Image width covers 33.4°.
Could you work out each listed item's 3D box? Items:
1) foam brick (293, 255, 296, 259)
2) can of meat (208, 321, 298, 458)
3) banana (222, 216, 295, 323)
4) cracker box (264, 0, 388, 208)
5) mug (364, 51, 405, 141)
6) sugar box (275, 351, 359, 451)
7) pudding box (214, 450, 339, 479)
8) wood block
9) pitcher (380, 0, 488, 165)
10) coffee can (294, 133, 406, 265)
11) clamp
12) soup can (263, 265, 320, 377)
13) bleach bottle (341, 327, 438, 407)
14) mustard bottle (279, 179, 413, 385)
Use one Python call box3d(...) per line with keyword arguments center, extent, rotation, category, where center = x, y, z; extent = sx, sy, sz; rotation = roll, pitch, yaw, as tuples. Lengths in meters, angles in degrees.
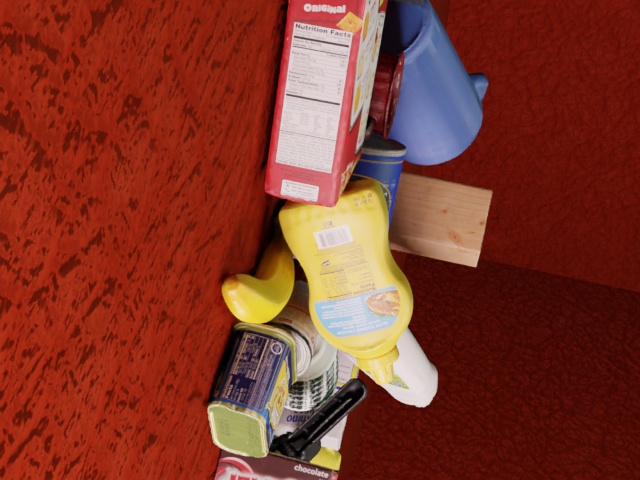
box3d(center=(-0.007, -0.014, 1.051), extent=(0.078, 0.051, 0.053), rotation=(-98, -162, -75), category="foam brick")
box3d(center=(-0.059, 0.134, 0.940), extent=(0.102, 0.057, 0.084), rotation=(90, 17, -56), category="can of meat")
box3d(center=(-0.052, 0.037, 0.932), extent=(0.197, 0.037, 0.069), rotation=(-65, 136, -72), category="banana")
box3d(center=(0.009, -0.155, 0.928), extent=(0.164, 0.072, 0.214), rotation=(-62, 161, -68), category="cracker box")
box3d(center=(0.035, -0.147, 1.096), extent=(0.093, 0.081, 0.117), rotation=(91, 13, -56), category="mug")
box3d(center=(0.000, 0.157, 1.285), extent=(0.048, 0.093, 0.176), rotation=(88, 16, -63), category="sugar box")
box3d(center=(-0.046, 0.246, 0.999), extent=(0.039, 0.113, 0.090), rotation=(41, 61, -76), category="pudding box")
box3d(center=(0.119, -0.036, 1.433), extent=(0.091, 0.206, 0.090), rotation=(72, 31, -74), category="wood block")
box3d(center=(0.098, -0.188, 1.259), extent=(0.149, 0.145, 0.242), rotation=(-69, 156, -13), category="pitcher")
box3d(center=(0.029, -0.041, 1.138), extent=(0.102, 0.103, 0.140), rotation=(-52, 153, -73), category="coffee can")
box3d(center=(-0.042, 0.233, 1.159), extent=(0.164, 0.036, 0.210), rotation=(-24, 158, -30), category="clamp")
box3d(center=(-0.028, 0.080, 1.039), extent=(0.102, 0.068, 0.068), rotation=(-66, 166, -56), category="soup can")
box3d(center=(0.067, 0.125, 1.233), extent=(0.068, 0.103, 0.250), rotation=(-60, 140, -19), category="bleach bottle")
box3d(center=(0.034, 0.045, 0.984), extent=(0.058, 0.096, 0.191), rotation=(-60, 135, -69), category="mustard bottle")
